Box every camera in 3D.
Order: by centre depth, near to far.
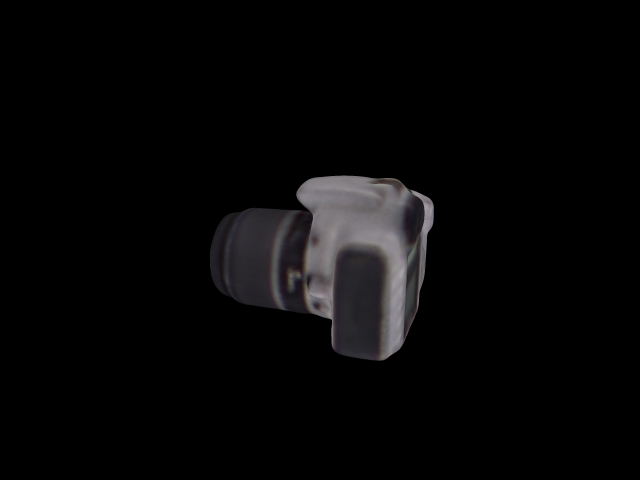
[{"bbox_3d":[0.004,0.001,0.400,0.136,0.101,0.143,6,19,16],"label":"camera"}]
